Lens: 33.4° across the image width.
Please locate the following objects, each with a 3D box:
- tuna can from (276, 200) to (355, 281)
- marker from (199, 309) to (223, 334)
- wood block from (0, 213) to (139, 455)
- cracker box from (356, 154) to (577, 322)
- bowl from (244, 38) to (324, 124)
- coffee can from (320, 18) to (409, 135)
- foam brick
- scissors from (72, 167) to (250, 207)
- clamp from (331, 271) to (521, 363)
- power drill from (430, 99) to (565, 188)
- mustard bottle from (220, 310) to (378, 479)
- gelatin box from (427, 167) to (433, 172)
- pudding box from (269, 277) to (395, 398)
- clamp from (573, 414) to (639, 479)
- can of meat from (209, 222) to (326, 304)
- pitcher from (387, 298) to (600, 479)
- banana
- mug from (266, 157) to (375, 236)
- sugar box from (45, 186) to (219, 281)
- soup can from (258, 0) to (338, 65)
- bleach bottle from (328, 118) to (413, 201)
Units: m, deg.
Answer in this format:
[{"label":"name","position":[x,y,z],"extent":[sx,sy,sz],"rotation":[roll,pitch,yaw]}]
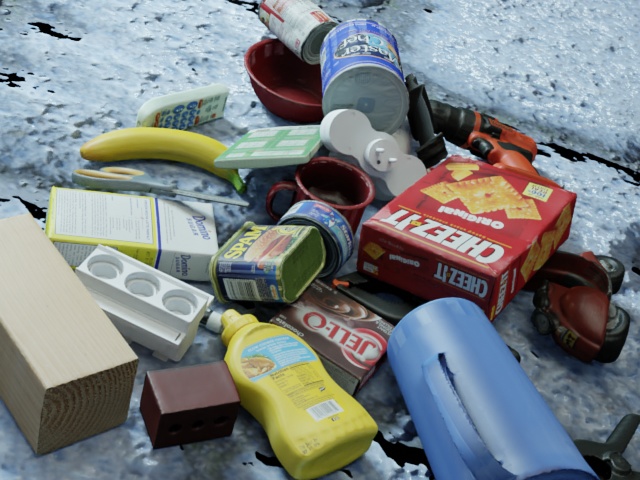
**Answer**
[{"label":"tuna can","position":[-0.008,0.001,1.162],"extent":[0.086,0.086,0.033],"rotation":[28,41,12]},{"label":"marker","position":[-0.152,0.062,1.085],"extent":[0.121,0.020,0.020],"rotation":[24,39,8]},{"label":"wood block","position":[-0.259,0.080,0.963],"extent":[0.090,0.090,0.206],"rotation":[-17,50,-37]},{"label":"cracker box","position":[0.166,-0.011,1.184],"extent":[0.164,0.072,0.213],"rotation":[22,36,27]},{"label":"bowl","position":[-0.028,-0.204,1.424],"extent":[0.162,0.055,0.162],"rotation":[11,39,-9]},{"label":"coffee can","position":[0.052,-0.197,1.309],"extent":[0.102,0.103,0.140],"rotation":[11,33,-9]},{"label":"foam brick","position":[-0.118,0.149,0.967],"extent":[0.078,0.053,0.051],"rotation":[-6,44,-26]},{"label":"scissors","position":[-0.171,-0.060,1.179],"extent":[0.202,0.016,0.096],"rotation":[8,13,3]},{"label":"clamp","position":[0.115,0.074,1.162],"extent":[0.209,0.036,0.164],"rotation":[3,39,-16]},{"label":"power drill","position":[0.220,-0.108,1.369],"extent":[0.184,0.057,0.188],"rotation":[17,29,-21]},{"label":"mustard bottle","position":[-0.037,0.135,1.011],"extent":[0.096,0.058,0.192],"rotation":[-16,50,-37]},{"label":"gelatin box","position":[0.155,-0.057,1.342],"extent":[0.089,0.030,0.073],"rotation":[5,42,-17]},{"label":"pudding box","position":[0.013,0.099,1.091],"extent":[0.113,0.039,0.089],"rotation":[30,41,15]},{"label":"clamp","position":[0.295,0.234,1.044],"extent":[0.171,0.039,0.120],"rotation":[-11,41,-35]},{"label":"can of meat","position":[-0.052,0.024,1.112],"extent":[0.084,0.057,0.102],"rotation":[2,30,29]},{"label":"pitcher","position":[0.145,0.163,0.988],"extent":[0.144,0.149,0.243],"rotation":[-3,40,-20]},{"label":"banana","position":[-0.180,-0.104,1.258],"extent":[0.197,0.037,0.069],"rotation":[10,37,-10]},{"label":"mug","position":[-0.004,-0.036,1.211],"extent":[0.117,0.082,0.093],"rotation":[7,39,-15]},{"label":"sugar box","position":[-0.199,-0.006,1.127],"extent":[0.176,0.048,0.093],"rotation":[8,37,-17]},{"label":"soup can","position":[-0.027,-0.289,1.425],"extent":[0.068,0.069,0.102],"rotation":[-18,52,-37]},{"label":"bleach bottle","position":[0.085,-0.150,1.401],"extent":[0.102,0.068,0.250],"rotation":[21,36,3]}]
